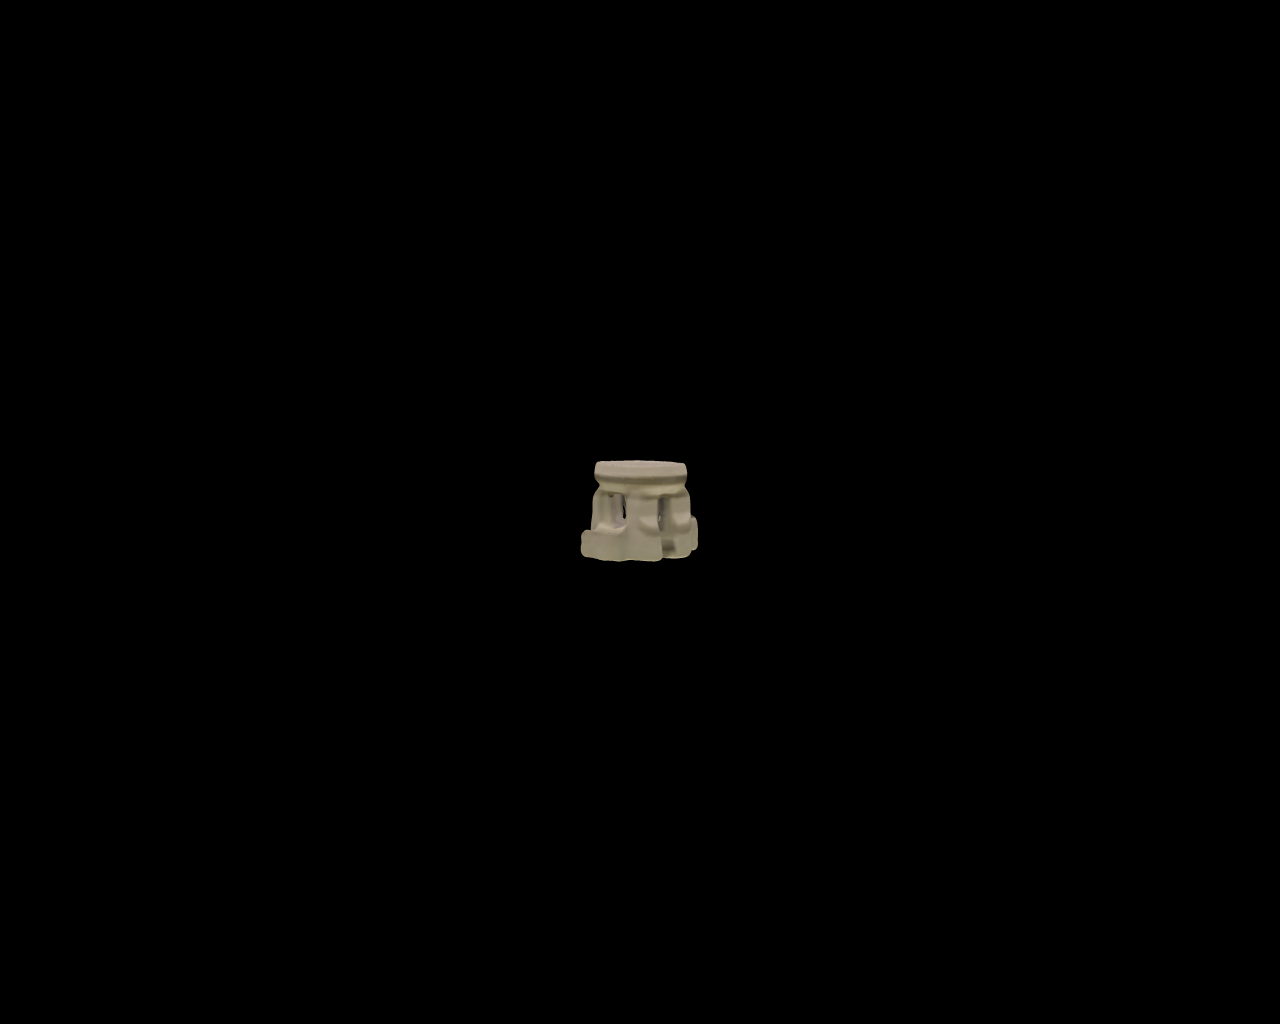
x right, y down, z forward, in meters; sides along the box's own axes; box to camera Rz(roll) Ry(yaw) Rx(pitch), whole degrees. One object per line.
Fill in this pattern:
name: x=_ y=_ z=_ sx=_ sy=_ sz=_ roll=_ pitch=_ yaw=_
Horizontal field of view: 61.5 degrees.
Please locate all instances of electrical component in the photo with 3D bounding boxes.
electrical component: x=0.001 y=-0.003 z=0.650 sx=0.078 sy=0.057 sz=0.058 roll=-5 pitch=8 yaw=-40
